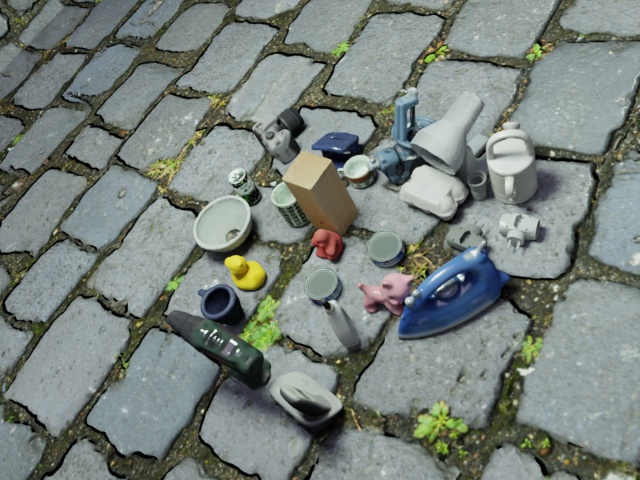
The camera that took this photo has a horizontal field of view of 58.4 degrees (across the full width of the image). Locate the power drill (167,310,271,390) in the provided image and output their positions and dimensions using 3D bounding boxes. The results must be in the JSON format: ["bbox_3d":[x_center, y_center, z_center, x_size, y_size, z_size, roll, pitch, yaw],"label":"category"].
[{"bbox_3d":[-0.200,0.239,1.222,0.228,0.076,0.209,18,-23,32],"label":"power drill"}]

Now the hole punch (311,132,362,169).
[{"bbox_3d":[0.043,-0.249,1.517,0.108,0.101,0.091,10,-27,29],"label":"hole punch"}]

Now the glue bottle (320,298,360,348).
[{"bbox_3d":[0.034,0.162,1.194,0.037,0.078,0.174,-26,-38,6],"label":"glue bottle"}]

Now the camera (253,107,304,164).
[{"bbox_3d":[-0.108,-0.312,1.618,0.142,0.137,0.101,44,-8,38],"label":"camera"}]

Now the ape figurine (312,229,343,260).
[{"bbox_3d":[0.012,0.005,1.360,0.076,0.077,0.092,-30,-39,3],"label":"ape figurine"}]

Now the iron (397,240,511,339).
[{"bbox_3d":[0.250,0.101,1.161,0.258,0.118,0.142,-34,-39,-1],"label":"iron"}]

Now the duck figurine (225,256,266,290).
[{"bbox_3d":[-0.189,0.073,1.406,0.104,0.077,0.086,20,-22,33],"label":"duck figurine"}]

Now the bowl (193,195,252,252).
[{"bbox_3d":[-0.243,-0.030,1.506,0.167,0.167,0.075,0,-31,24],"label":"bowl"}]

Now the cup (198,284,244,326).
[{"bbox_3d":[-0.233,0.160,1.362,0.117,0.092,0.095,22,-21,33],"label":"cup"}]

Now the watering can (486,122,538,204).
[{"bbox_3d":[0.412,-0.177,1.242,0.101,0.172,0.195,-20,-37,11],"label":"watering can"}]

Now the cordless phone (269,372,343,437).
[{"bbox_3d":[-0.048,0.302,1.128,0.147,0.094,0.186,27,-18,35],"label":"cordless phone"}]

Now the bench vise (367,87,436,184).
[{"bbox_3d":[0.204,-0.242,1.360,0.121,0.207,0.220,32,-15,36],"label":"bench vise"}]

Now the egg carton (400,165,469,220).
[{"bbox_3d":[0.266,-0.111,1.342,0.149,0.107,0.070,26,-18,34],"label":"egg carton"}]

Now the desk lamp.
[{"bbox_3d":[0.316,-0.219,1.299,0.117,0.203,0.214,36,-13,37],"label":"desk lamp"}]

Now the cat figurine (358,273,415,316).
[{"bbox_3d":[0.142,0.107,1.219,0.127,0.067,0.118,1,-31,24],"label":"cat figurine"}]
